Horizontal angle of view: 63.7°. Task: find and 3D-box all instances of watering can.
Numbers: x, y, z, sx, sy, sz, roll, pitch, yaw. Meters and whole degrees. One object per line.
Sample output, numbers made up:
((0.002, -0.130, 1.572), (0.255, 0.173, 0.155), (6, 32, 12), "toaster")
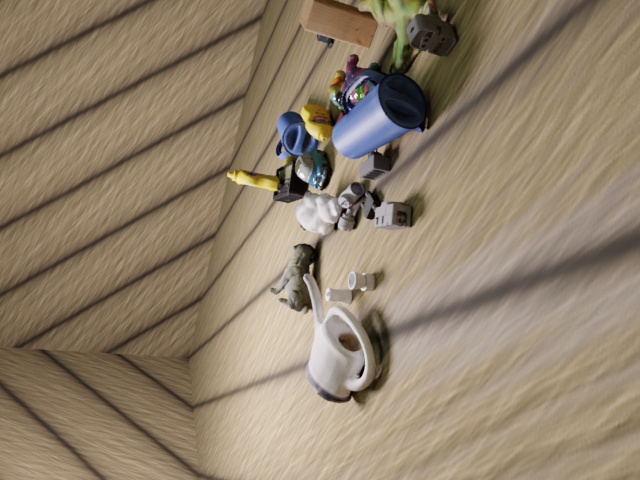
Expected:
((0.025, 0.255, 1.298), (0.353, 0.104, 0.220), (47, 125, 47), "watering can")

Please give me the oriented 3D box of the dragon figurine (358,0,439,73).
((0.185, -0.537, 1.287), (0.411, 0.122, 0.242), (-163, 75, -71), "dragon figurine")

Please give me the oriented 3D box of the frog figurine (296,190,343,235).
((0.005, -0.077, 1.533), (0.160, 0.124, 0.135), (23, 136, 60), "frog figurine")
